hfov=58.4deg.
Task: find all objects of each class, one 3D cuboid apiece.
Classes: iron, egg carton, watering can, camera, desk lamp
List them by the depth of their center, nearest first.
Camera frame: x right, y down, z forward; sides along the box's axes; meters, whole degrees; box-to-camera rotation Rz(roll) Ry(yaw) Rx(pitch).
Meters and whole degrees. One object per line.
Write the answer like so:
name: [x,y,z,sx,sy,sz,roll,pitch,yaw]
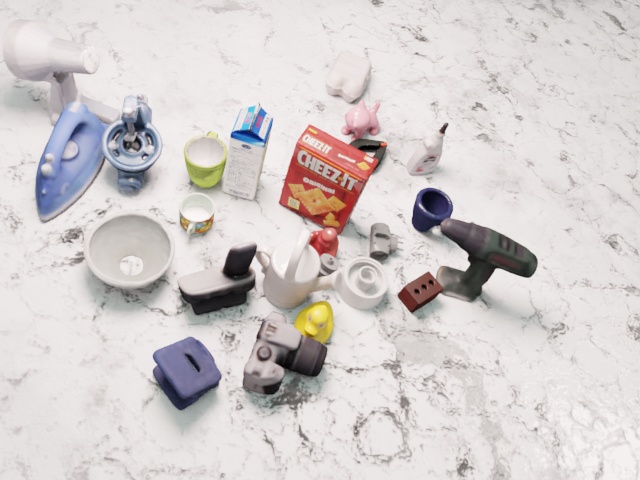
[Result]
camera: [-0.060,0.217,1.071,0.137,0.100,0.143,21,56,-2]
watering can: [-0.042,0.051,1.123,0.173,0.194,0.101,7,57,-11]
iron: [-0.519,-0.176,1.161,0.119,0.141,0.258,13,56,-7]
desk lamp: [-0.542,-0.346,1.217,0.203,0.213,0.118,20,56,-3]
egg carton: [0.078,-0.442,1.540,0.107,0.069,0.150,22,56,-1]

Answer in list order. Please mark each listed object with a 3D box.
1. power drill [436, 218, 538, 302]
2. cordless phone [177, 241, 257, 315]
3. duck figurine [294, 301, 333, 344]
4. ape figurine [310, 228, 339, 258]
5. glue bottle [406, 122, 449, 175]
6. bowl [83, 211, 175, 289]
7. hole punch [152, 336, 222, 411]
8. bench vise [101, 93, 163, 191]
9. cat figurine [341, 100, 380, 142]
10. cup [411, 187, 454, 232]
power drill: [0.330,0.047,1.223,0.230,0.208,0.075,15,56,-6]
cordless phone: [-0.190,0.057,1.083,0.148,0.185,0.094,-17,65,-24]
duck figurine: [-0.005,0.157,1.133,0.077,0.086,0.105,31,56,4]
ape figurine: [0.011,0.004,1.229,0.076,0.092,0.077,-21,66,-26]
glue bottle: [0.273,-0.226,1.398,0.078,0.173,0.037,-14,63,-23]
bowl: [-0.368,0.031,1.116,0.167,0.074,0.167,7,57,-11]
hole punch: [-0.236,0.228,1.020,0.101,0.091,0.108,-32,72,-30]
bench vise: [-0.396,-0.239,1.188,0.122,0.219,0.207,-10,62,-21]
cat figurine: [0.106,-0.305,1.434,0.128,0.117,0.067,-36,74,-31]
cup: [0.260,-0.052,1.333,0.092,0.095,0.117,-25,68,-28]
